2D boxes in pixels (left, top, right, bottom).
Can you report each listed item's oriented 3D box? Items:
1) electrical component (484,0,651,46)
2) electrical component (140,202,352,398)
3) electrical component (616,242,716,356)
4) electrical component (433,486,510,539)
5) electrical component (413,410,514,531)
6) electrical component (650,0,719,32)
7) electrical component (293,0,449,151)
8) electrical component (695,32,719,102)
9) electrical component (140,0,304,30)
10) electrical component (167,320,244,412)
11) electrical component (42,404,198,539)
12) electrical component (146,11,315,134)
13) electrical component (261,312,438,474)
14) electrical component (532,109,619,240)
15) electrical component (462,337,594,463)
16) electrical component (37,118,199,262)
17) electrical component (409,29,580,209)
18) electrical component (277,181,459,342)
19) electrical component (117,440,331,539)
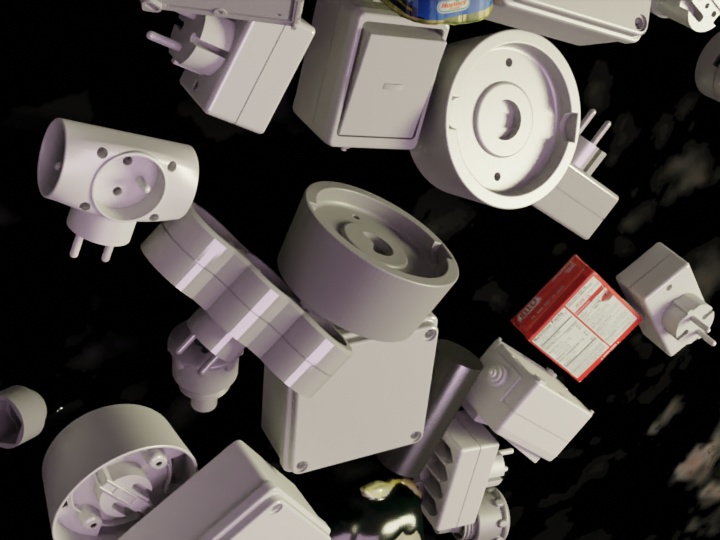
[{"bbox_3d":[0.115,-0.192,0.615,0.109,0.056,0.108,6,92,-33],"label":"electrical component"},{"bbox_3d":[-0.079,0.030,0.647,0.138,0.052,0.073,43,95,-10],"label":"electrical component"},{"bbox_3d":[0.257,0.034,0.862,0.047,0.075,0.083,-39,132,-2],"label":"electrical component"},{"bbox_3d":[0.092,0.209,0.905,0.062,0.048,0.048,-4,122,-20],"label":"electrical component"},{"bbox_3d":[0.091,0.158,0.867,0.076,0.047,0.083,-4,122,-29],"label":"electrical component"},{"bbox_3d":[0.216,-0.182,0.712,0.040,0.046,0.040,-16,128,-21],"label":"electrical component"},{"bbox_3d":[0.005,-0.110,0.626,0.062,0.061,0.096,-1,121,-30],"label":"electrical component"},{"bbox_3d":[0.279,-0.142,0.775,0.055,0.047,0.055,-15,127,-21],"label":"electrical component"},{"bbox_3d":[-0.071,-0.164,0.525,0.096,0.061,0.061,6,163,-7],"label":"electrical component"},{"bbox_3d":[-0.100,0.064,0.694,0.048,0.048,0.062,-12,132,-24],"label":"electrical component"},{"bbox_3d":[-0.156,0.137,0.696,0.099,0.064,0.099,-15,127,-22],"label":"electrical component"},{"bbox_3d":[-0.077,-0.121,0.579,0.077,0.047,0.065,17,110,-37],"label":"electrical component"},{"bbox_3d":[-0.009,0.075,0.745,0.109,0.056,0.108,-11,125,-24],"label":"electrical component"},{"bbox_3d":[0.143,-0.075,0.740,0.083,0.047,0.075,26,105,-40],"label":"electrical component"},{"bbox_3d":[0.122,0.102,0.838,0.096,0.061,0.061,31,102,-41],"label":"electrical component"},{"bbox_3d":[-0.140,-0.039,0.599,0.077,0.044,0.079,9,116,-35],"label":"electrical component"},{"bbox_3d":[0.078,-0.094,0.673,0.108,0.060,0.108,-6,101,-33],"label":"electrical component"},{"bbox_3d":[0.000,0.000,0.670,0.108,0.108,0.060,13,119,-36],"label":"electrical component"},{"bbox_3d":[-0.089,0.182,0.724,0.109,0.056,0.108,-40,146,-4],"label":"electrical component"}]
